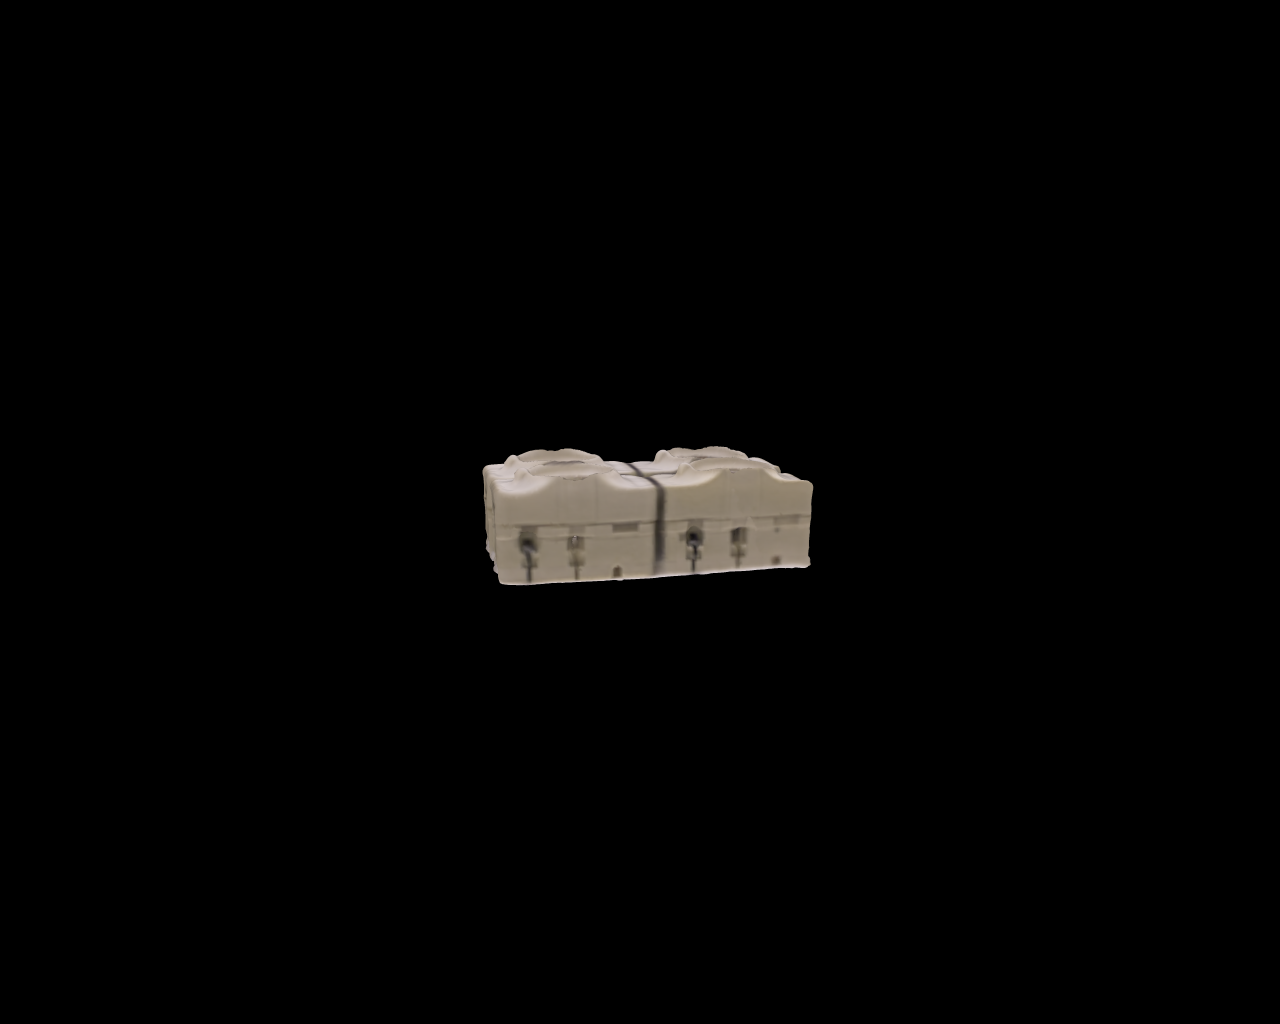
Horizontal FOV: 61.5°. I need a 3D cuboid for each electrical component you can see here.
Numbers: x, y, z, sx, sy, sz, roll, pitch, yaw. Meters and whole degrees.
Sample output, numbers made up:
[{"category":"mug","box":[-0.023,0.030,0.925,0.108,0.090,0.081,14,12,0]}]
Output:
[{"category":"electrical component","box":[0.001,-0.003,0.650,0.186,0.060,0.105,-2,12,-12]}]
